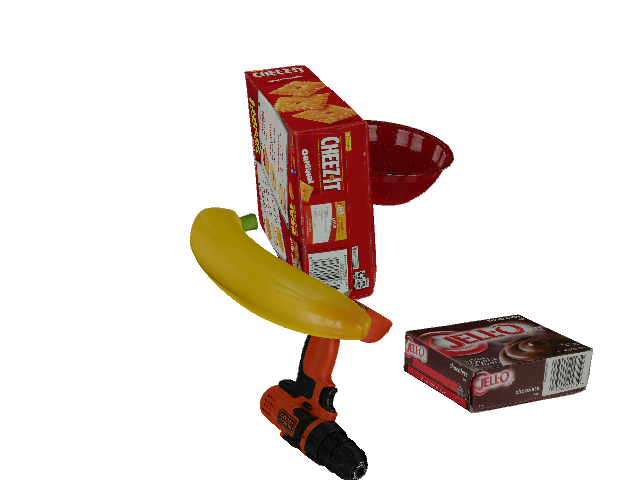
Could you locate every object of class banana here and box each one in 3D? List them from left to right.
[{"bbox_3d":[-0.039,0.014,0.678,0.069,0.037,0.198,-9,25,-22],"label":"banana"}]

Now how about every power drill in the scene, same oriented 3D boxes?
[{"bbox_3d":[0.015,0.165,1.246,0.057,0.188,0.185,15,10,-43],"label":"power drill"}]

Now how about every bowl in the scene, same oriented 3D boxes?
[{"bbox_3d":[0.066,-0.083,1.204,0.162,0.055,0.162,6,27,-3],"label":"bowl"}]

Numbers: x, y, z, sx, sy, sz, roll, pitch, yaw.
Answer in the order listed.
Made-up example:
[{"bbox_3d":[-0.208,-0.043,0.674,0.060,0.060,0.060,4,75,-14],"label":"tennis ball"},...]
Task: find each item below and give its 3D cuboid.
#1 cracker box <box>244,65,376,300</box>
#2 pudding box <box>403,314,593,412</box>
[{"bbox_3d":[-0.011,-0.058,0.988,0.072,0.164,0.214,-9,24,-11],"label":"cracker box"},{"bbox_3d":[0.133,0.091,0.807,0.113,0.039,0.090,-3,16,-28],"label":"pudding box"}]
